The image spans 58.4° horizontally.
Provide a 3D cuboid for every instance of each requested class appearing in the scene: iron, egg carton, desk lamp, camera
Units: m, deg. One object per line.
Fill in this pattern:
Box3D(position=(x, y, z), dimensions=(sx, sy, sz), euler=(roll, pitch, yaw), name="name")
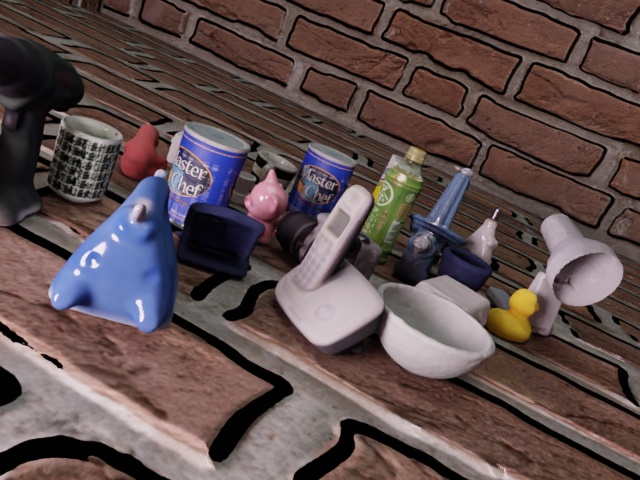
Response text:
Box3D(position=(-0.194, -0.011, 0.618), dimensions=(0.119, 0.141, 0.258), euler=(19, 19, -15), name="iron")
Box3D(position=(0.197, 0.108, 0.885), dimensions=(0.107, 0.069, 0.151), euler=(33, 20, 27), name="egg carton")
Box3D(position=(0.425, 0.068, 1.051), dimensions=(0.118, 0.213, 0.203), euler=(18, 19, -15), name="desk lamp")
Box3D(position=(0.008, 0.003, 0.896), dimensions=(0.144, 0.101, 0.136), euler=(2, 28, -49), name="camera")

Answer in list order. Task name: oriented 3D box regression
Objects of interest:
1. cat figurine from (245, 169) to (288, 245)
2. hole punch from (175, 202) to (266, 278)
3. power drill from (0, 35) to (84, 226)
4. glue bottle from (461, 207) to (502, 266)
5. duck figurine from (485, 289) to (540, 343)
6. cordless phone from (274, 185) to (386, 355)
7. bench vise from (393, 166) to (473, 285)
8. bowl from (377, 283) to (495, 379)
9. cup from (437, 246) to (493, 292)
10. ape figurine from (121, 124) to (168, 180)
Box3D(position=(-0.084, -0.058, 0.928), dimensions=(0.067, 0.118, 0.128), euler=(24, 18, 3), name="cat figurine")
Box3D(position=(-0.137, -0.015, 0.782), dimensions=(0.109, 0.091, 0.101), euler=(18, 19, -16), name="hole punch")
Box3D(position=(-0.346, -0.128, 0.651), dimensions=(0.076, 0.208, 0.229), euler=(21, 18, -8), name="power drill")
Box3D(position=(0.315, 0.013, 1.133), dimensions=(0.037, 0.173, 0.077), euler=(5, 25, -44), name="glue bottle")
Box3D(position=(0.338, 0.124, 0.990), dimensions=(0.105, 0.086, 0.077), euler=(11, 22, -35), name="duck figurine")
Box3D(position=(0.030, 0.033, 0.701), dimensions=(0.094, 0.185, 0.147), euler=(9, 23, -39), name="cordless phone")
Box3D(position=(0.229, -0.025, 1.058), dimensions=(0.121, 0.220, 0.207), euler=(23, 18, -1), name="bench vise")
Box3D(position=(0.135, 0.128, 0.743), dimensions=(0.167, 0.075, 0.167), euler=(21, 18, -7), name="bowl")
Box3D(position=(0.246, 0.069, 1.015), dimensions=(0.091, 0.095, 0.118), euler=(29, 19, 17), name="cup")
Box3D(position=(-0.296, -0.151, 0.969), dimensions=(0.077, 0.092, 0.076), euler=(28, 18, 15), name="ape figurine")
